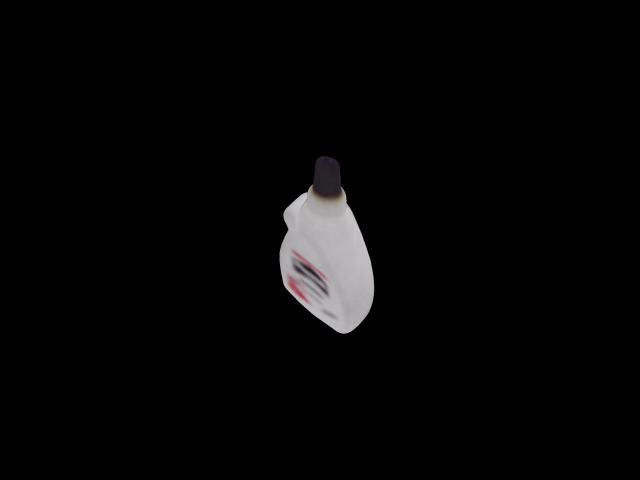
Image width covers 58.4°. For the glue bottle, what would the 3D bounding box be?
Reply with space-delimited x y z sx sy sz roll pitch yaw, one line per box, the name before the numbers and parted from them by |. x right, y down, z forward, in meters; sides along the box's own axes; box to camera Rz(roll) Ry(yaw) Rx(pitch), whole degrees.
glue bottle | 0.004 0.001 0.400 0.078 0.173 0.037 33 62 21
